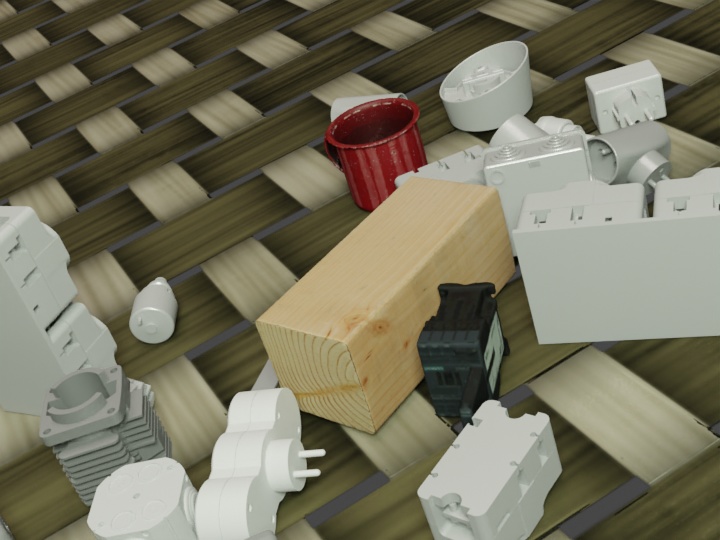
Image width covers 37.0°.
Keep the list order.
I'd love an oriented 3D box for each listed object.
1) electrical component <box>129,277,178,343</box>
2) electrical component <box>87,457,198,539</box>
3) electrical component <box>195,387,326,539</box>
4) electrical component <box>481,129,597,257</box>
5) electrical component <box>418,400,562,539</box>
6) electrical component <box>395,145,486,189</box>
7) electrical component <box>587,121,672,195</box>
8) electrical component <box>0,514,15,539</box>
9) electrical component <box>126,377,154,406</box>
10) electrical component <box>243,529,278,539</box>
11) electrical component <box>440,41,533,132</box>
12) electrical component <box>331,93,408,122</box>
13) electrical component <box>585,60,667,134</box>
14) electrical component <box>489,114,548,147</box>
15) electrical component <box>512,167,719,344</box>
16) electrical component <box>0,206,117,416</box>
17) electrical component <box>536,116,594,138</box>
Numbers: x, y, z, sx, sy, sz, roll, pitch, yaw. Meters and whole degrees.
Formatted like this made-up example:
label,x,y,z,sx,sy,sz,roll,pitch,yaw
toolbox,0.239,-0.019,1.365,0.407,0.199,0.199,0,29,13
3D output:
label,x,y,z,sx,sy,sz,roll,pitch,yaw
electrical component,-0.187,0.033,0.986,0.040,0.040,0.078,-15,33,7
electrical component,-0.147,0.174,0.751,0.080,0.051,0.080,-13,34,9
electrical component,-0.061,0.138,0.759,0.074,0.052,0.138,-8,35,17
electrical component,0.153,-0.062,0.902,0.100,0.099,0.048,-11,21,13
electrical component,0.085,0.137,0.685,0.050,0.055,0.089,11,44,38
electrical component,0.086,-0.069,0.986,0.089,0.050,0.055,-22,32,-5
electrical component,0.245,-0.091,0.941,0.077,0.044,0.079,-20,54,-36
electrical component,-0.295,0.213,0.768,0.095,0.053,0.059,-32,35,-19
electrical component,-0.199,0.105,0.889,0.046,0.040,0.040,9,42,28
electrical component,-0.083,0.210,0.658,0.096,0.061,0.061,-22,34,-5
electrical component,0.133,-0.191,1.127,0.099,0.064,0.099,-13,34,9
electrical component,0.006,-0.157,1.160,0.077,0.044,0.079,0,38,27
electrical component,0.260,-0.158,1.031,0.066,0.047,0.076,-15,33,6
electrical component,0.168,-0.102,0.988,0.077,0.044,0.079,45,24,20
electrical component,0.217,-0.010,0.786,0.186,0.105,0.060,-4,36,21
electrical component,-0.283,0.035,0.897,0.105,0.186,0.060,3,39,29
electrical component,0.197,-0.127,1.031,0.061,0.035,0.035,16,47,38
